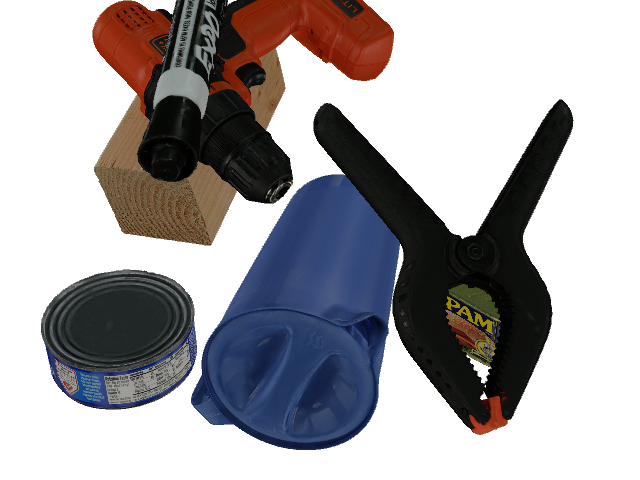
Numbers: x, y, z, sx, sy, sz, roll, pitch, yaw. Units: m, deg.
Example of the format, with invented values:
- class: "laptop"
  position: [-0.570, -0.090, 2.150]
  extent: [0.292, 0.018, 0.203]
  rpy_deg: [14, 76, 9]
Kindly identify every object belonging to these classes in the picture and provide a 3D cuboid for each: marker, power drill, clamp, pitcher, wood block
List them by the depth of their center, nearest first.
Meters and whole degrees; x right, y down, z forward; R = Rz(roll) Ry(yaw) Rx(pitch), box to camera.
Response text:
- class: "marker"
  position: [-0.045, -0.063, 0.365]
  extent: [0.020, 0.020, 0.121]
  rpy_deg: [0, 44, 3]
- class: "clamp"
  position: [0.076, 0.007, 0.631]
  extent: [0.164, 0.210, 0.036]
  rpy_deg: [4, -18, -8]
- class: "power drill"
  position: [-0.037, -0.120, 0.747]
  extent: [0.187, 0.184, 0.057]
  rpy_deg: [-30, -22, -36]
- class: "pitcher"
  position: [-0.010, 0.050, 0.880]
  extent: [0.149, 0.145, 0.242]
  rpy_deg: [11, 32, 7]
- class: "wood block"
  position: [-0.112, -0.105, 0.969]
  extent: [0.091, 0.206, 0.090]
  rpy_deg: [8, -39, 18]

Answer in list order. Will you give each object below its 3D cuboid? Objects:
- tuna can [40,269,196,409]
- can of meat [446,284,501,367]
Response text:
- class: "tuna can"
  position: [-0.114, 0.056, 0.609]
  extent: [0.086, 0.034, 0.086]
  rpy_deg: [-1, 37, 0]
- class: "can of meat"
  position: [0.149, 0.065, 1.016]
  extent: [0.102, 0.084, 0.057]
  rpy_deg: [30, 57, 26]
